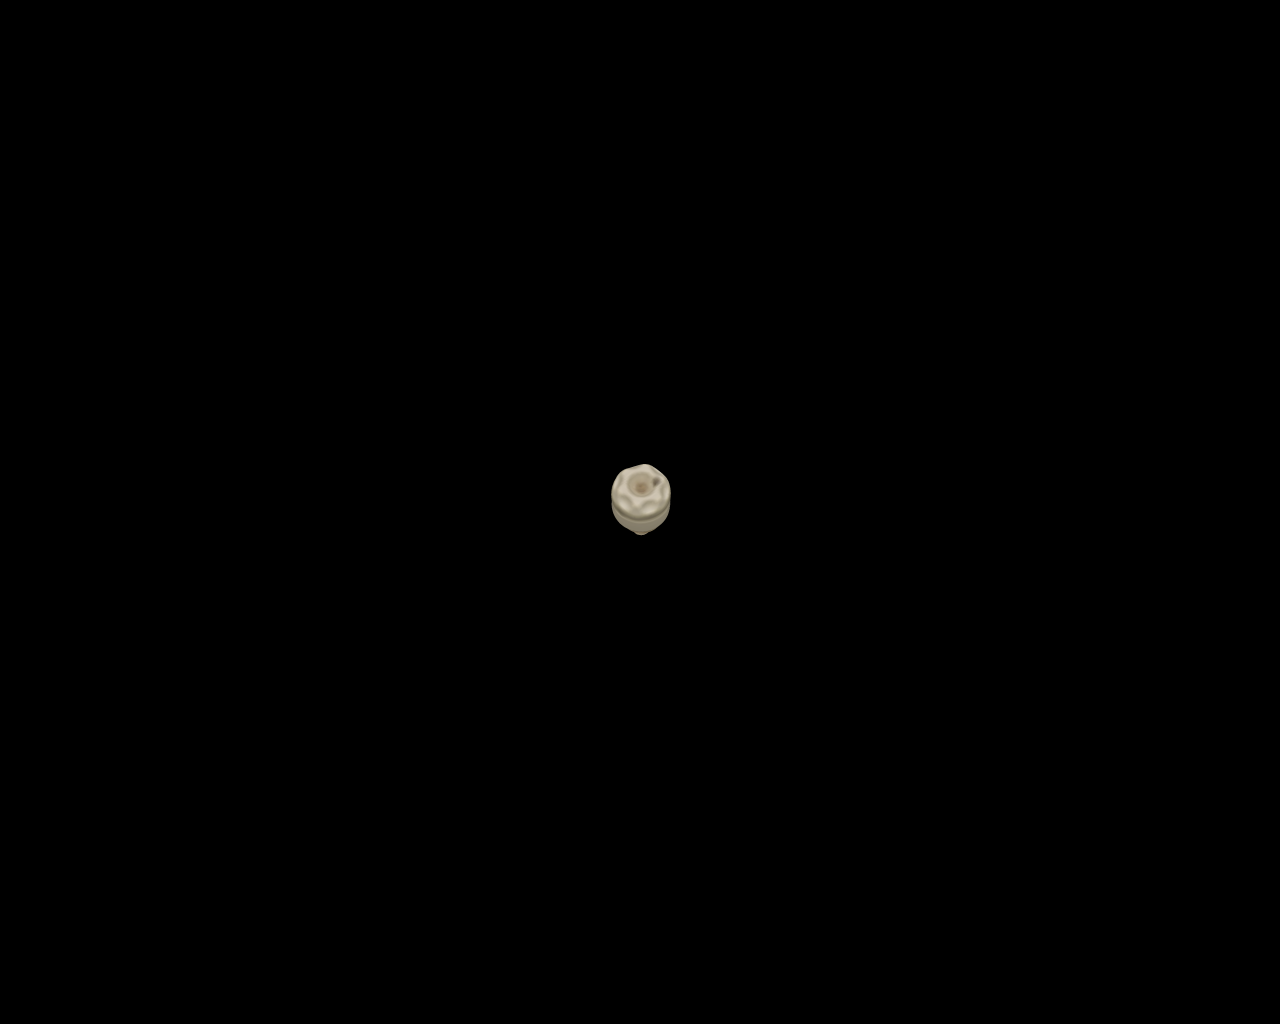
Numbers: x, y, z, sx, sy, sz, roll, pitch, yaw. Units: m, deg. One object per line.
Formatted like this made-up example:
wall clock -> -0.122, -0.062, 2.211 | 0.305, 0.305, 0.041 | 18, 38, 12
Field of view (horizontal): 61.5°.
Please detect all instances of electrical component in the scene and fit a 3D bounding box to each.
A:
electrical component -> 0.001, -0.003, 0.650 | 0.035, 0.035, 0.061 | 0, -27, 0
